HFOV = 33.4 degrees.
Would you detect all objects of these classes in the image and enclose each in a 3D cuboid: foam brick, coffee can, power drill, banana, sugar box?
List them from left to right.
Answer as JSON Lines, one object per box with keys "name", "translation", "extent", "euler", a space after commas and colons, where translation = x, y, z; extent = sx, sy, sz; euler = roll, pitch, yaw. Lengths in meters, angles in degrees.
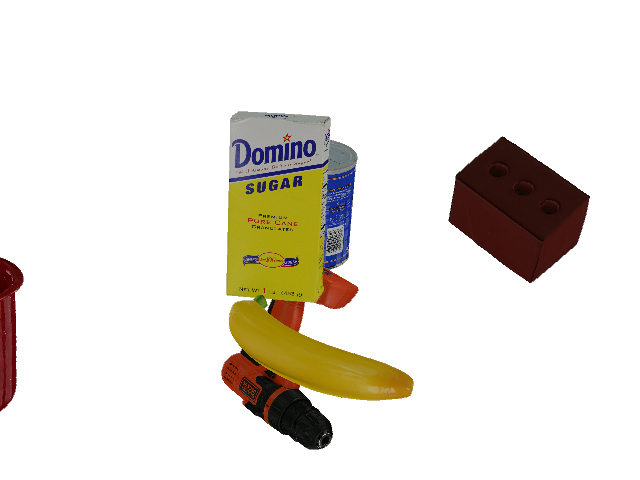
{"name": "sugar box", "translation": [-0.041, -0.033, 1.025], "extent": [0.093, 0.176, 0.048], "euler": [4, 16, 8]}
{"name": "power drill", "translation": [-0.026, 0.123, 1.214], "extent": [0.057, 0.188, 0.185], "euler": [15, 11, -46]}
{"name": "banana", "translation": [-0.016, 0.084, 0.846], "extent": [0.069, 0.037, 0.198], "euler": [-24, 34, -33]}
{"name": "coffee can", "translation": [-0.009, -0.047, 1.357], "extent": [0.103, 0.140, 0.103], "euler": [3, 27, -2]}
{"name": "foam brick", "translation": [0.134, -0.021, 0.728], "extent": [0.078, 0.051, 0.053], "euler": [39, 61, 24]}

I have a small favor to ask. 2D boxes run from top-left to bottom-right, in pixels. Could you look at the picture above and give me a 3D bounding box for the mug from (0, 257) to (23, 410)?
{"name": "mug", "translation": [-0.234, 0.063, 0.636], "extent": [0.093, 0.081, 0.117], "euler": [20, 25, 36]}
